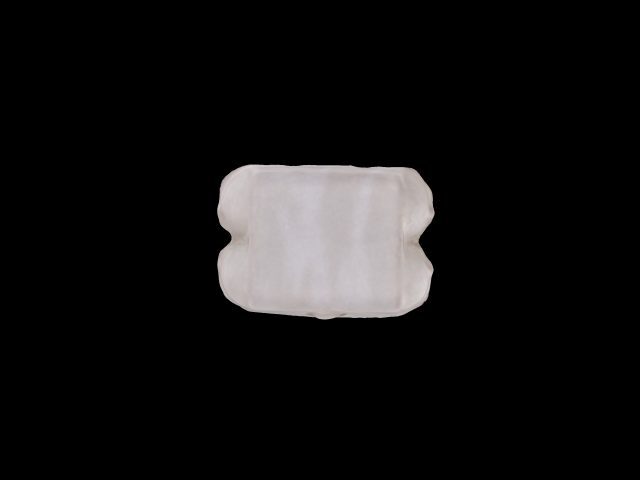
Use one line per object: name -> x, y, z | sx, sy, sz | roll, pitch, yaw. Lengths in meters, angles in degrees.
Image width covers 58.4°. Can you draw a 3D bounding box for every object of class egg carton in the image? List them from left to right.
egg carton -> 0.004, 0.001, 0.400 | 0.150, 0.069, 0.107 | 0, 90, 0
